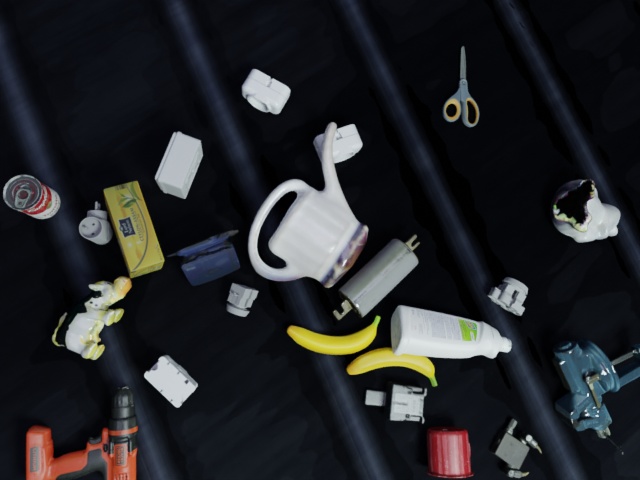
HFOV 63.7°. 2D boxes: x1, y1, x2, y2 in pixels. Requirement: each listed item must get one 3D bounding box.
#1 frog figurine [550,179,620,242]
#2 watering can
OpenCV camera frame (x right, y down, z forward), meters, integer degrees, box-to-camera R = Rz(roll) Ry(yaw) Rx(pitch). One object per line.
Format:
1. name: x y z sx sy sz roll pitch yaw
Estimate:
1. frog figurine: 0.605 -0.062 1.173 0.158 0.139 0.121 15 -24 -42
2. watering can: 0.003 -0.053 1.061 0.224 0.348 0.104 34 -2 -1
